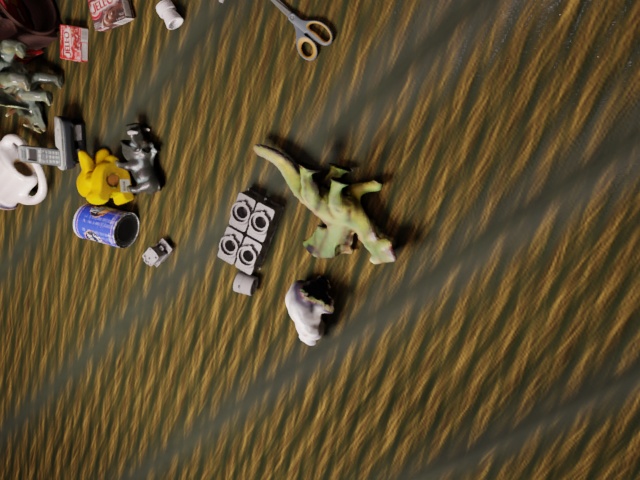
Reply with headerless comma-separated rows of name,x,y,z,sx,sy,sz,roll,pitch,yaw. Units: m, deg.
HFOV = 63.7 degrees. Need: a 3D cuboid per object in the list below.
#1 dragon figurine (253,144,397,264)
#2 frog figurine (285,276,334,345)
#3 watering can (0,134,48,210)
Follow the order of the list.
dragon figurine,0.004,-0.060,1.197,0.413,0.124,0.238,24,119,24
frog figurine,-0.037,0.180,1.257,0.140,0.123,0.156,54,131,38
watering can,-0.936,-0.235,1.516,0.222,0.105,0.348,-38,88,22
